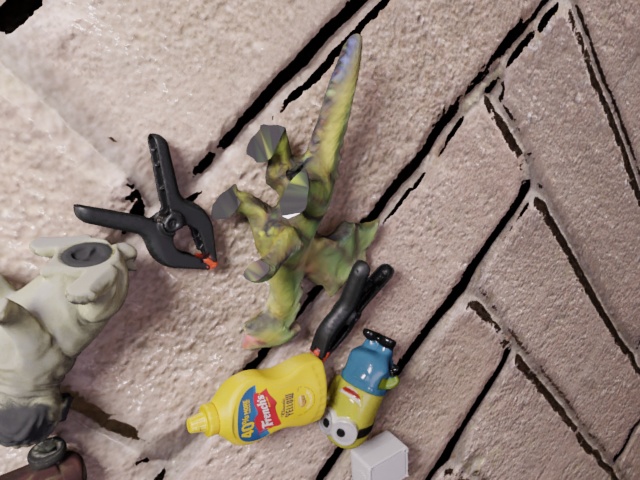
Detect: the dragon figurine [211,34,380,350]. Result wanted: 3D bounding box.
[{"bbox_3d":[0.002,-0.034,0.680,0.412,0.123,0.239,-58,143,-5],"label":"dragon figurine"}]
